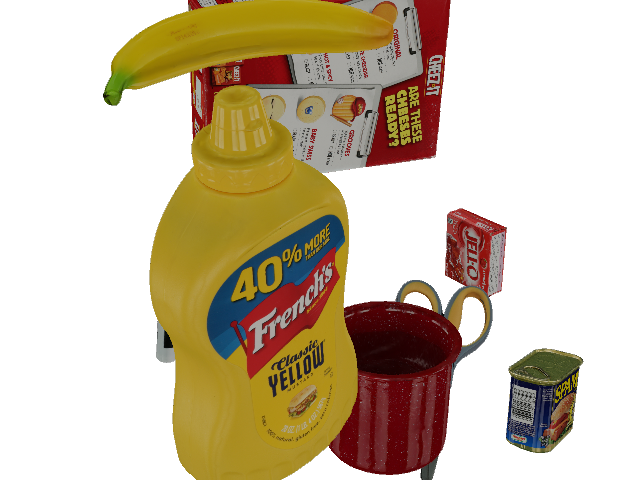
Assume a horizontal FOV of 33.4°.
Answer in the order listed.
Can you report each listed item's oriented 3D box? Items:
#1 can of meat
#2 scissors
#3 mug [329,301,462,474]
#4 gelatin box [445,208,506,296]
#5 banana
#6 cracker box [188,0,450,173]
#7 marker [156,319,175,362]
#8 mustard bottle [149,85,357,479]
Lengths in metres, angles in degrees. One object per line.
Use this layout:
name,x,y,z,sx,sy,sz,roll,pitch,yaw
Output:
can of meat,0.242,0.173,1.159,0.058,0.084,0.101,12,16,31
scissors,0.086,0.106,0.905,0.096,0.201,0.016,26,-38,10
mug,0.051,0.093,0.704,0.093,0.081,0.117,21,33,34
gelatin box,0.186,0.014,1.288,0.030,0.089,0.073,-21,33,-33
banana,-0.052,-0.126,0.690,0.197,0.070,0.037,-17,-36,-18
cracker box,-0.004,-0.141,0.917,0.213,0.164,0.072,-10,37,-16
marker,-0.130,0.050,0.917,0.020,0.121,0.020,5,27,-3
mustard bottle,-0.028,0.020,0.470,0.096,0.192,0.058,-30,44,-31
